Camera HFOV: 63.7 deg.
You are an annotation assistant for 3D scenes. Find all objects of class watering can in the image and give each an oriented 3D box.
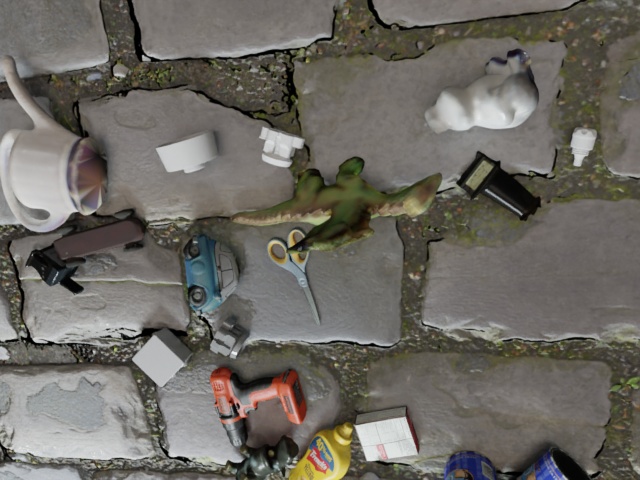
[{"bbox_3d":[-0.536,-0.178,1.016,0.224,0.105,0.343,7,105,10],"label":"watering can"}]

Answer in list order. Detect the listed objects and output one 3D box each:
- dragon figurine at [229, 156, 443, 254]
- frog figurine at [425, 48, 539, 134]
[{"bbox_3d":[0.003,-0.043,0.859,0.409,0.246,0.121,-15,106,14],"label":"dragon figurine"},{"bbox_3d":[0.254,-0.208,0.808,0.159,0.139,0.121,-43,121,1],"label":"frog figurine"}]
